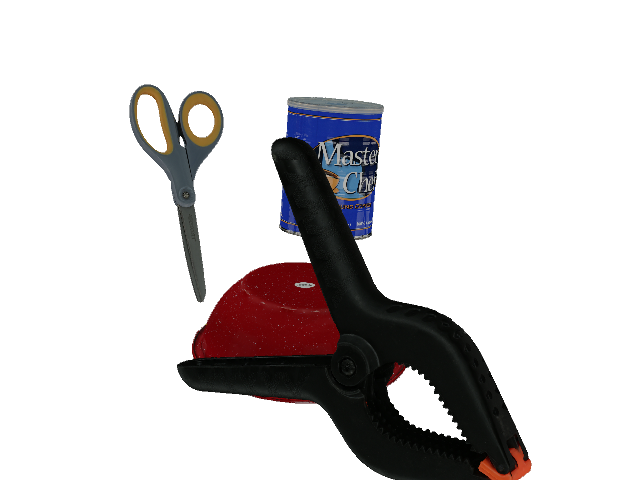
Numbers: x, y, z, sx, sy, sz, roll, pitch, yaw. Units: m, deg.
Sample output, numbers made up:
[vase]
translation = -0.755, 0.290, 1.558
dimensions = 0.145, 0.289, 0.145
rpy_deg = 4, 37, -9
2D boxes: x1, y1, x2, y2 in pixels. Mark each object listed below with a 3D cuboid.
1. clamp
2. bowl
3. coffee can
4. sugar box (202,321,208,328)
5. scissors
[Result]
[clamp]
translation = 0.022, 0.052, 0.562
dimensions = 0.210, 0.165, 0.036
rpy_deg = 29, 23, 27
[bowl]
translation = -0.013, 0.058, 0.787
dimensions = 0.162, 0.055, 0.162
rpy_deg = 3, 20, -1
[coffee can]
translation = 0.011, -0.079, 1.146
dimensions = 0.103, 0.140, 0.103
rpy_deg = 4, 12, -1
[sugar box]
translation = -0.017, 0.101, 1.037
dimensions = 0.176, 0.048, 0.093
rpy_deg = 10, 27, 21
[scissors]
translation = -0.110, -0.053, 0.970
dimensions = 0.096, 0.202, 0.016
rpy_deg = -23, -3, -28
